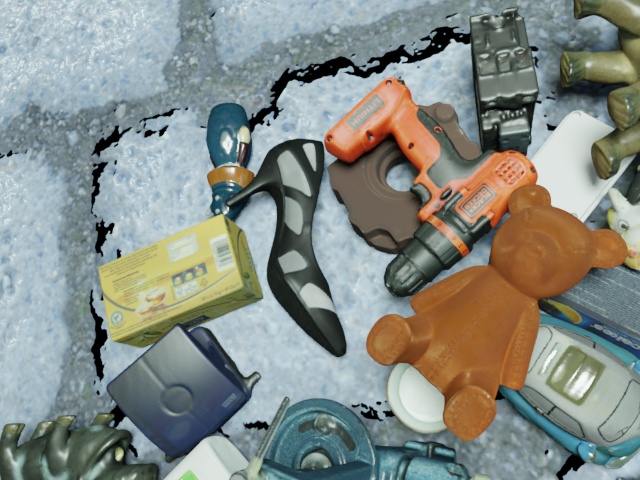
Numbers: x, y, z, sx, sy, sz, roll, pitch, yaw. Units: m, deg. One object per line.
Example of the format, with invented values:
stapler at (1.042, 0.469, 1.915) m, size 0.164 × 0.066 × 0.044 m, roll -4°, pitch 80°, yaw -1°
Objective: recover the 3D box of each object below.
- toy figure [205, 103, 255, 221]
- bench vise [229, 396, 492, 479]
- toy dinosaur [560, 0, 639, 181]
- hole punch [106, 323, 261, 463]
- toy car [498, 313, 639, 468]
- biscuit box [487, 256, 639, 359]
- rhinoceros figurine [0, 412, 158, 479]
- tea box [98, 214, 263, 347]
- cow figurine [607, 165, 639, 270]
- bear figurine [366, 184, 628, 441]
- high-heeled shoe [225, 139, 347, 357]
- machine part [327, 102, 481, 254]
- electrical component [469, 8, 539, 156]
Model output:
toy figure at (-0.112, -0.094, 0.671) m, size 0.058 × 0.064 × 0.154 m, roll 2°, pitch 75°, yaw -24°
bench vise at (0.024, 0.205, 0.454) m, size 0.224 × 0.240 × 0.129 m, roll 13°, pitch 81°, yaw 35°
toy dinosaur at (0.345, -0.192, 0.519) m, size 0.199 × 0.105 × 0.471 m, roll 1°, pitch 59°, yaw 7°
hole punch at (-0.151, 0.162, 0.587) m, size 0.142 × 0.092 × 0.116 m, roll -41°, pitch 71°, yaw -4°
toy car at (0.229, 0.125, 0.485) m, size 0.162 × 0.102 × 0.109 m, roll 36°, pitch 84°, yaw 20°
biscuit box at (0.265, 0.054, 0.518) m, size 0.203 × 0.059 × 0.063 m, roll 29°, pitch 79°, yaw 22°
rhinoceros figurine at (-0.273, 0.251, 0.599) m, size 0.190 × 0.073 × 0.112 m, roll -4°, pitch 71°, yaw 15°
tea box at (-0.164, 0.051, 0.634) m, size 0.170 × 0.068 × 0.098 m, roll -21°, pitch 68°, yaw 9°
cow figurine at (0.327, -0.042, 0.511) m, size 0.167 × 0.068 × 0.098 m, roll -30°, pitch 39°, yaw -12°
bear figurine at (0.151, 0.048, 0.446) m, size 0.120 × 0.132 × 0.196 m, roll 44°, pitch 106°, yaw 21°
high-heeled shoe at (-0.001, -0.002, 0.616) m, size 0.145 × 0.086 × 0.249 m, roll -30°, pitch 79°, yaw -19°
machine part at (0.096, -0.075, 0.609) m, size 0.179 × 0.056 × 0.179 m, roll -4°, pitch 73°, yaw 15°
electrical component at (0.196, -0.156, 0.575) m, size 0.058 × 0.114 × 0.134 m, roll -8°, pitch 71°, yaw 17°
